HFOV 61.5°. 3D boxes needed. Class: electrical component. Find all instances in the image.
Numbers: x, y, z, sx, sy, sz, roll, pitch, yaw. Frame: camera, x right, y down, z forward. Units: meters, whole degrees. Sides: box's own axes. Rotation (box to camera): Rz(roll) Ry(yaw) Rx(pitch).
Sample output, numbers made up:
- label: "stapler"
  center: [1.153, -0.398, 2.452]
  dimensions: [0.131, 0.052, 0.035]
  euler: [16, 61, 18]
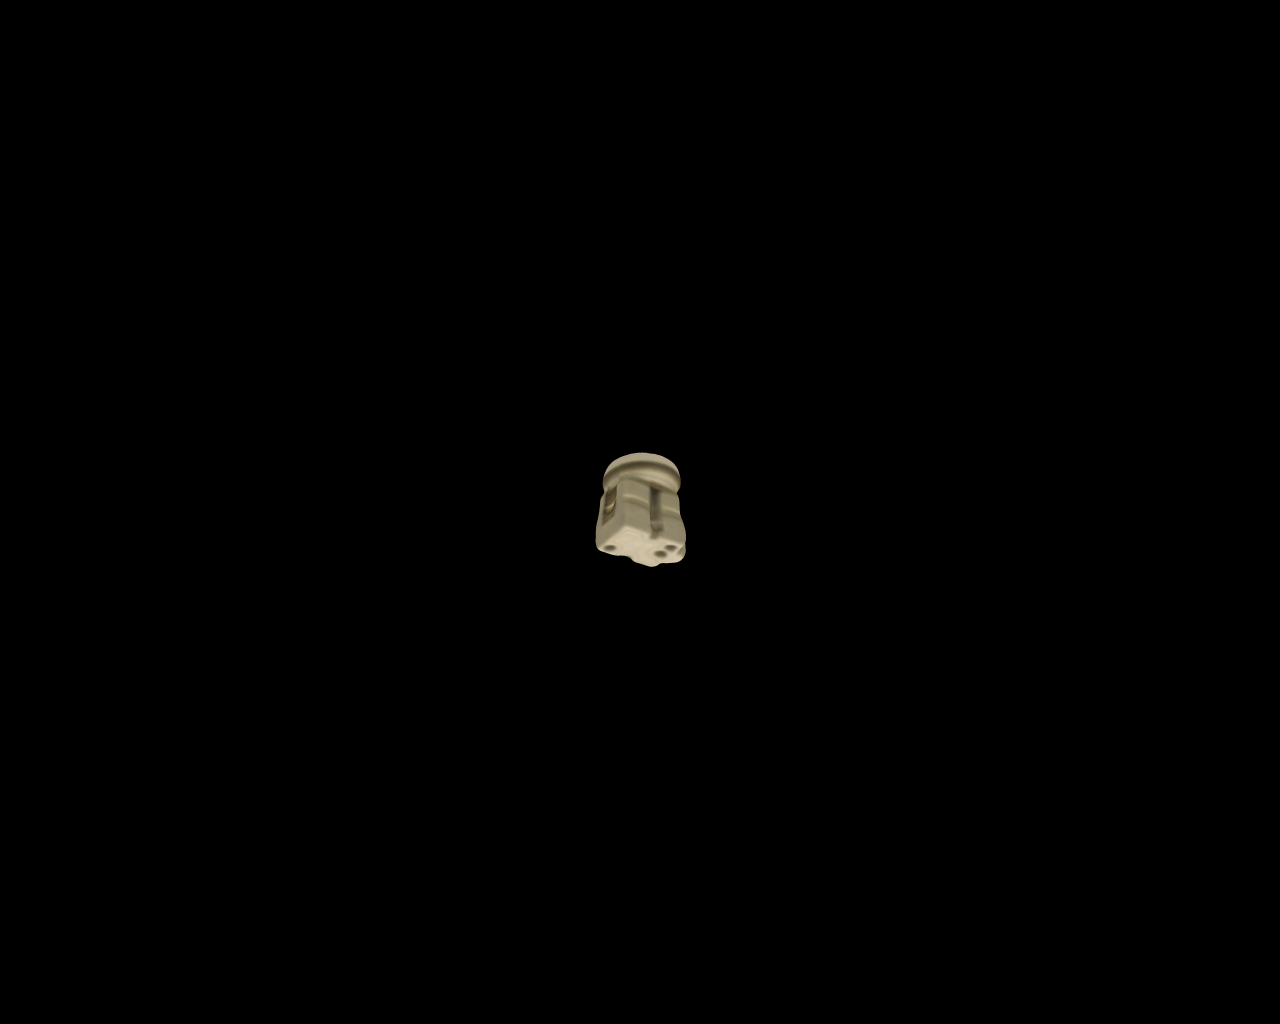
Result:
- label: "electrical component"
  center: [0.001, -0.003, 0.650]
  dimensions: [0.066, 0.055, 0.048]
  euler: [19, -36, -29]
